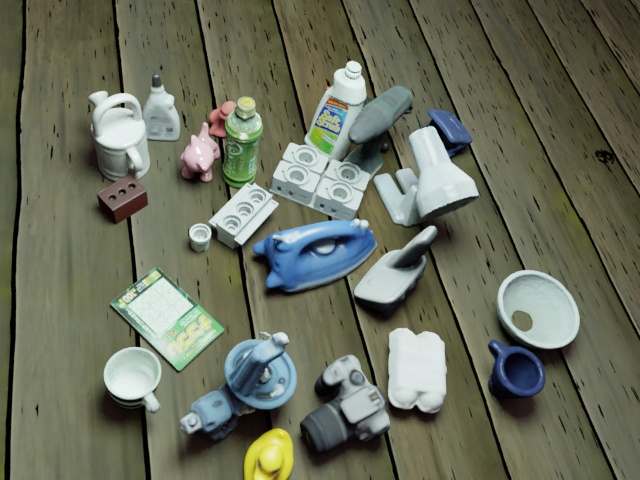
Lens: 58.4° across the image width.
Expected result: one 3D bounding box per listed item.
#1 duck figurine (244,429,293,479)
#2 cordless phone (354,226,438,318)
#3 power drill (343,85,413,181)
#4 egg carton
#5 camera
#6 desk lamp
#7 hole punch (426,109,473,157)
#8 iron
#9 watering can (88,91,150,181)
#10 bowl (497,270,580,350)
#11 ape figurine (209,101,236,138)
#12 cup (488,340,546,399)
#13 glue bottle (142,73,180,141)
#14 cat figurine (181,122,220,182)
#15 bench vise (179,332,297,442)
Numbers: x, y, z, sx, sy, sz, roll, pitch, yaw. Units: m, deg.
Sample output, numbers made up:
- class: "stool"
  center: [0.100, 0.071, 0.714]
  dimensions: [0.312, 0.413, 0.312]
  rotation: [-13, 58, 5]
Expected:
- class: "duck figurine"
  center: [-0.077, 0.345, 0.901]
  dimensions: [0.077, 0.086, 0.105]
  rotation: [25, 57, 3]
- class: "cordless phone"
  center: [0.147, 0.051, 1.068]
  dimensions: [0.094, 0.185, 0.148]
  rotation: [35, 59, 10]
- class: "power drill"
  center: [0.110, -0.217, 1.207]
  dimensions: [0.075, 0.208, 0.230]
  rotation: [34, 58, 9]
- class: "egg carton"
  center: [0.173, 0.235, 1.033]
  dimensions: [0.107, 0.069, 0.150]
  rotation: [9, 58, -7]
- class: "camera"
  center: [0.031, 0.281, 0.954]
  dimensions: [0.137, 0.101, 0.143]
  rotation: [-23, 67, -24]
- class: "desk lamp"
  center: [0.211, -0.113, 1.164]
  dimensions: [0.118, 0.213, 0.203]
  rotation: [-16, 64, -21]
- class: "hole punch"
  center: [0.299, -0.258, 1.344]
  dimensions: [0.101, 0.091, 0.108]
  rotation: [-24, 67, -24]
- class: "iron"
  center: [0.010, 0.004, 1.092]
  dimensions: [0.259, 0.141, 0.118]
  rotation: [-15, 64, -20]
- class: "watering can"
  center: [-0.390, -0.210, 1.099]
  dimensions: [0.172, 0.194, 0.101]
  rotation: [33, 58, 8]
- class: "bowl"
  center: [0.419, 0.149, 1.137]
  dimensions: [0.167, 0.074, 0.167]
  rotation: [6, 59, -9]
- class: "ape figurine"
  center: [-0.198, -0.263, 1.234]
  dimensions: [0.076, 0.092, 0.077]
  rotation: [-27, 69, -25]
- class: "cup"
  center: [0.339, 0.243, 1.050]
  dimensions: [0.092, 0.095, 0.117]
  rotation: [-32, 71, -27]
- class: "glue bottle"
  center: [-0.326, -0.270, 1.162]
  dimensions: [0.078, 0.173, 0.037]
  rotation: [2, 59, -11]
- class: "cat figurine"
  center: [-0.242, -0.179, 1.159]
  dimensions: [0.067, 0.117, 0.128]
  rotation: [10, 58, -6]
- class: "bench vise"
  center: [-0.110, 0.229, 0.883]
  dimensions: [0.121, 0.219, 0.208]
  rotation: [34, 58, 9]
